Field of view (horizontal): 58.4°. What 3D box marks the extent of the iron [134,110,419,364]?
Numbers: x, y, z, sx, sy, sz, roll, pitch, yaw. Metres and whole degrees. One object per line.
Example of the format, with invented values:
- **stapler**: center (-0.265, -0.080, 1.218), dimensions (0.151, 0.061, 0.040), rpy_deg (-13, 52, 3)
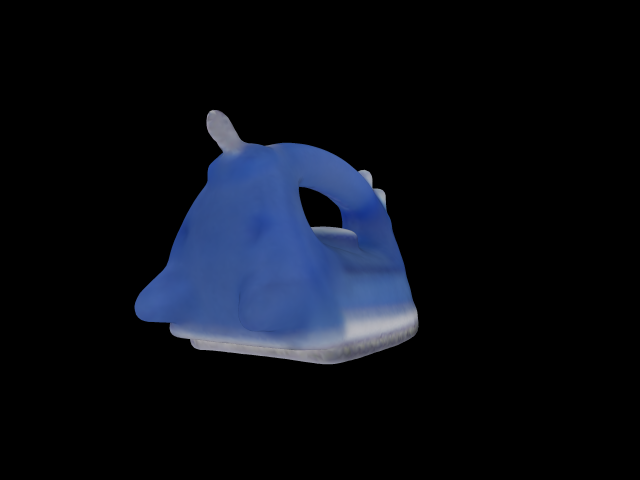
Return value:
- **iron**: center (0.004, 0.001, 0.400), dimensions (0.118, 0.141, 0.259), rpy_deg (0, 0, 32)
